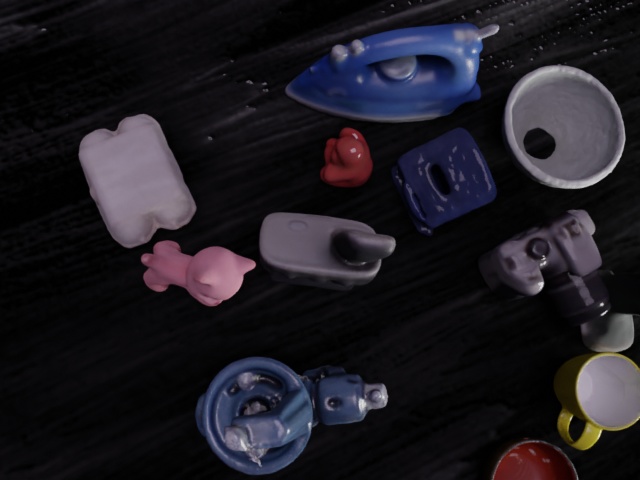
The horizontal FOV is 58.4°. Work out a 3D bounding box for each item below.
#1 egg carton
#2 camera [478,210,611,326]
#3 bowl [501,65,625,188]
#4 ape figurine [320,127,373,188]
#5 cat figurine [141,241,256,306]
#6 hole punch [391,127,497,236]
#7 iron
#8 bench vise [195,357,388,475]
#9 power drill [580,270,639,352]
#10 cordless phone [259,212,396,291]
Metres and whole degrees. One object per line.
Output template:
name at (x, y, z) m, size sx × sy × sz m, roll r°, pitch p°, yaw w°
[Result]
egg carton at (-0.220, -0.071, 0.686) m, size 0.107 × 0.069 × 0.150 m, roll -25°, pitch 85°, yaw -11°
camera at (0.301, 0.044, 0.725) m, size 0.143 × 0.100 × 0.137 m, roll -27°, pitch 85°, yaw -11°
bowl at (0.312, -0.142, 0.770) m, size 0.167 × 0.074 × 0.167 m, roll 1°, pitch 81°, yaw -8°
ape figurine at (0.034, -0.104, 0.716) m, size 0.076 × 0.092 × 0.078 m, roll 45°, pitch 78°, yaw 1°
cat figurine at (-0.141, 0.036, 0.656) m, size 0.128 × 0.117 × 0.067 m, roll 14°, pitch 79°, yaw -5°
hole punch at (0.155, -0.073, 0.728) m, size 0.101 × 0.091 × 0.109 m, roll -24°, pitch 85°, yaw -11°
iron at (0.088, -0.223, 0.717) m, size 0.258 × 0.141 × 0.119 m, roll -9°, pitch 82°, yaw -9°
bench vise at (-0.032, 0.168, 0.598) m, size 0.207 × 0.219 × 0.121 m, roll -24°, pitch 85°, yaw -11°
power drill at (0.399, 0.089, 0.677) m, size 0.075 × 0.208 × 0.230 m, roll -1°, pitch 81°, yaw -8°
cordless phone at (0.006, 0.002, 0.647) m, size 0.147 × 0.185 × 0.094 m, roll 4°, pitch 80°, yaw -7°
